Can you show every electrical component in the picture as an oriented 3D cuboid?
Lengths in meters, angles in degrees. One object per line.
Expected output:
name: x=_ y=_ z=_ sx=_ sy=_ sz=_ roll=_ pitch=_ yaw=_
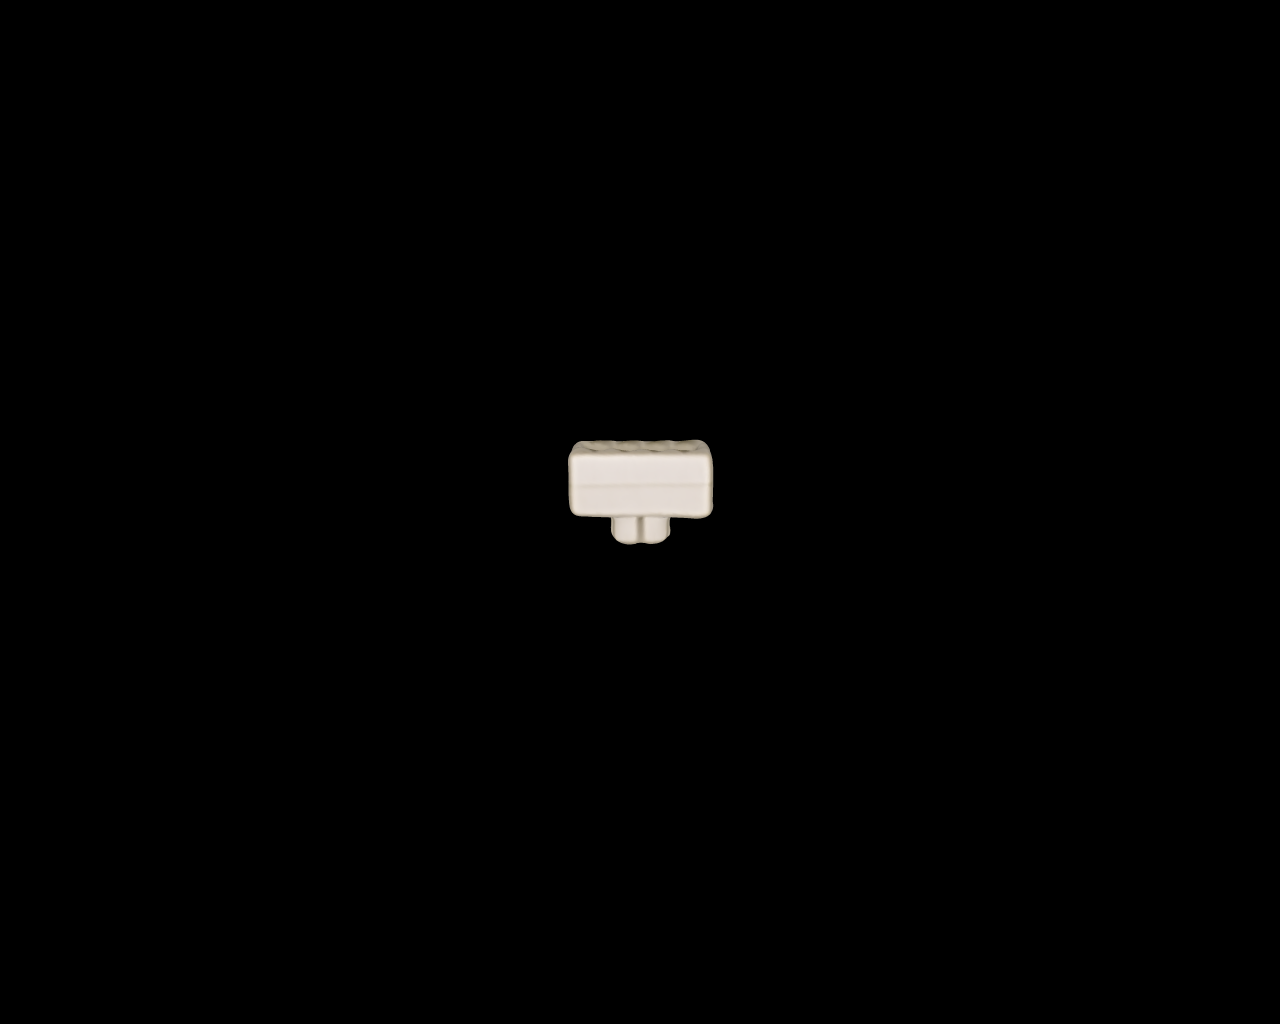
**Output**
electrical component: x=0.001 y=-0.003 z=0.650 sx=0.083 sy=0.075 sz=0.047 roll=0 pitch=13 yaw=0
